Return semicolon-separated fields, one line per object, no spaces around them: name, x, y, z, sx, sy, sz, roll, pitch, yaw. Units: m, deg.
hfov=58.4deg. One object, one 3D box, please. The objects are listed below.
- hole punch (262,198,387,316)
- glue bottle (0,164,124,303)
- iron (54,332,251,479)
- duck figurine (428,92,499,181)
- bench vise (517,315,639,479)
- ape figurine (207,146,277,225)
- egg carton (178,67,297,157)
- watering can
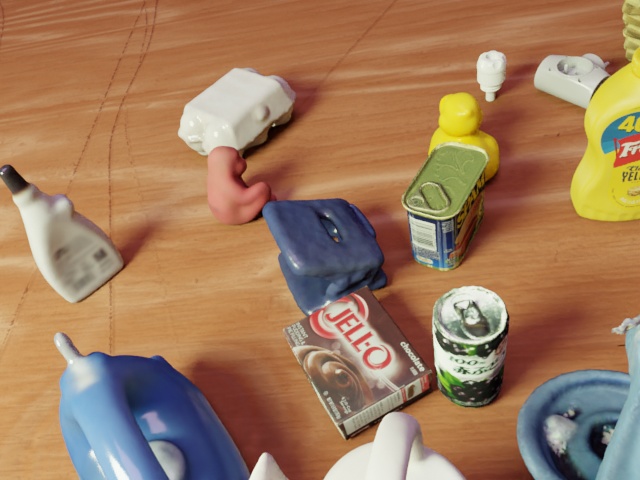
hole punch;0.005;0.002;0.564;0.101;0.091;0.108;-24;48;-7
glue bottle;-0.273;-0.011;0.590;0.078;0.173;0.037;-41;52;-21
iron;-0.115;0.174;0.407;0.119;0.142;0.257;-36;50;-17
duck figurine;0.159;-0.119;0.636;0.077;0.086;0.104;-16;47;0
bench vise;0.182;0.140;0.309;0.121;0.220;0.207;-11;47;5
ape figurine;-0.099;-0.068;0.651;0.076;0.092;0.077;-32;49;-14
egg carton;-0.107;-0.165;0.756;0.107;0.069;0.150;26;60;32
watering can;0.037;0.171;0.335;0.172;0.194;0.101;-10;48;6
